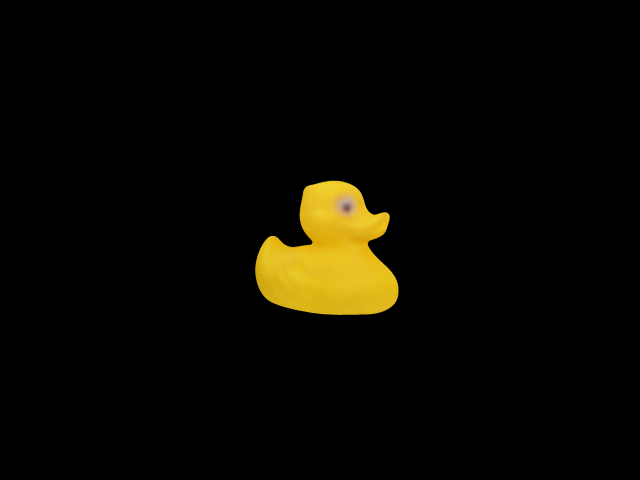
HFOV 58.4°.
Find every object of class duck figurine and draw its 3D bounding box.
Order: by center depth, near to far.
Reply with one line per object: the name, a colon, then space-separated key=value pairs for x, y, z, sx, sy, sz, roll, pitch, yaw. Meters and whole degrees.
duck figurine: x=0.004 y=0.001 z=0.400 sx=0.104 sy=0.086 sz=0.078 roll=5 pitch=11 yaw=24
